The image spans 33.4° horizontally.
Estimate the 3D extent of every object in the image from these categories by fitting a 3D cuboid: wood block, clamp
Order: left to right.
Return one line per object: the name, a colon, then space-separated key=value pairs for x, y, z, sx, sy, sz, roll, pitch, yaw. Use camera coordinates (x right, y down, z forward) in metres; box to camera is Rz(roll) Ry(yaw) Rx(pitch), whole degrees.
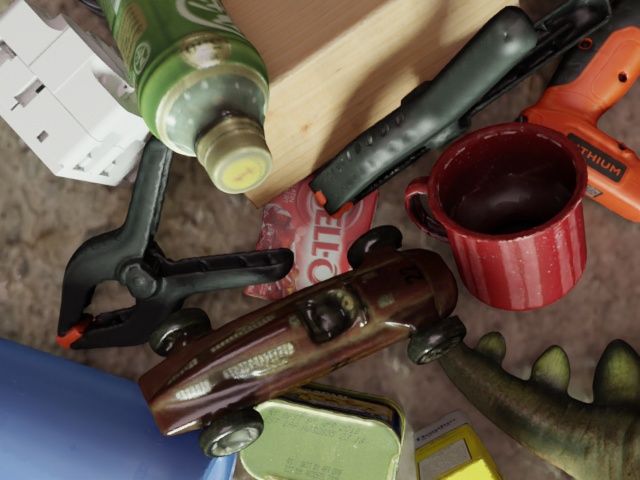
clamp: x=-0.102 y=0.022 z=0.692 sx=0.120 sy=0.039 sz=0.172 roll=41 pitch=117 yaw=-3
wood block: x=0.011 y=-0.125 z=0.665 sx=0.206 sy=0.090 sz=0.091 roll=-35 pitch=54 yaw=4
clamp: x=0.077 y=-0.080 z=0.636 sx=0.210 sy=0.164 sz=0.036 roll=-38 pitch=84 yaw=39

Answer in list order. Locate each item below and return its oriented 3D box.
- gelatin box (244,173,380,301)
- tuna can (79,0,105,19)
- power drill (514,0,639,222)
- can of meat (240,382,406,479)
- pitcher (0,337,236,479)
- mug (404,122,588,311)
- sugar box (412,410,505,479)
gelatin box: x=-0.005 y=0.001 z=0.708 sx=0.073 sy=0.030 sz=0.089 roll=13 pitch=91 yaw=4
tuna can: x=-0.133 y=-0.192 z=0.719 sx=0.086 sy=0.033 sz=0.086 roll=0 pitch=89 yaw=5
power drill: x=0.223 y=-0.108 z=0.679 sx=0.184 sy=0.057 sz=0.187 roll=30 pitch=89 yaw=8
can of meat: x=0.003 y=0.127 z=0.679 sx=0.102 sy=0.084 sz=0.057 roll=11 pitch=90 yaw=4
pitcher: x=-0.182 y=0.141 z=0.669 sx=0.243 sy=0.149 sz=0.145 roll=20 pitch=101 yaw=8
mug: x=0.107 y=-0.012 z=0.652 sx=0.117 sy=0.081 sz=0.093 roll=8 pitch=55 yaw=25
sugar box: x=0.094 y=0.159 z=0.625 sx=0.048 sy=0.176 sz=0.093 roll=-29 pitch=88 yaw=6
